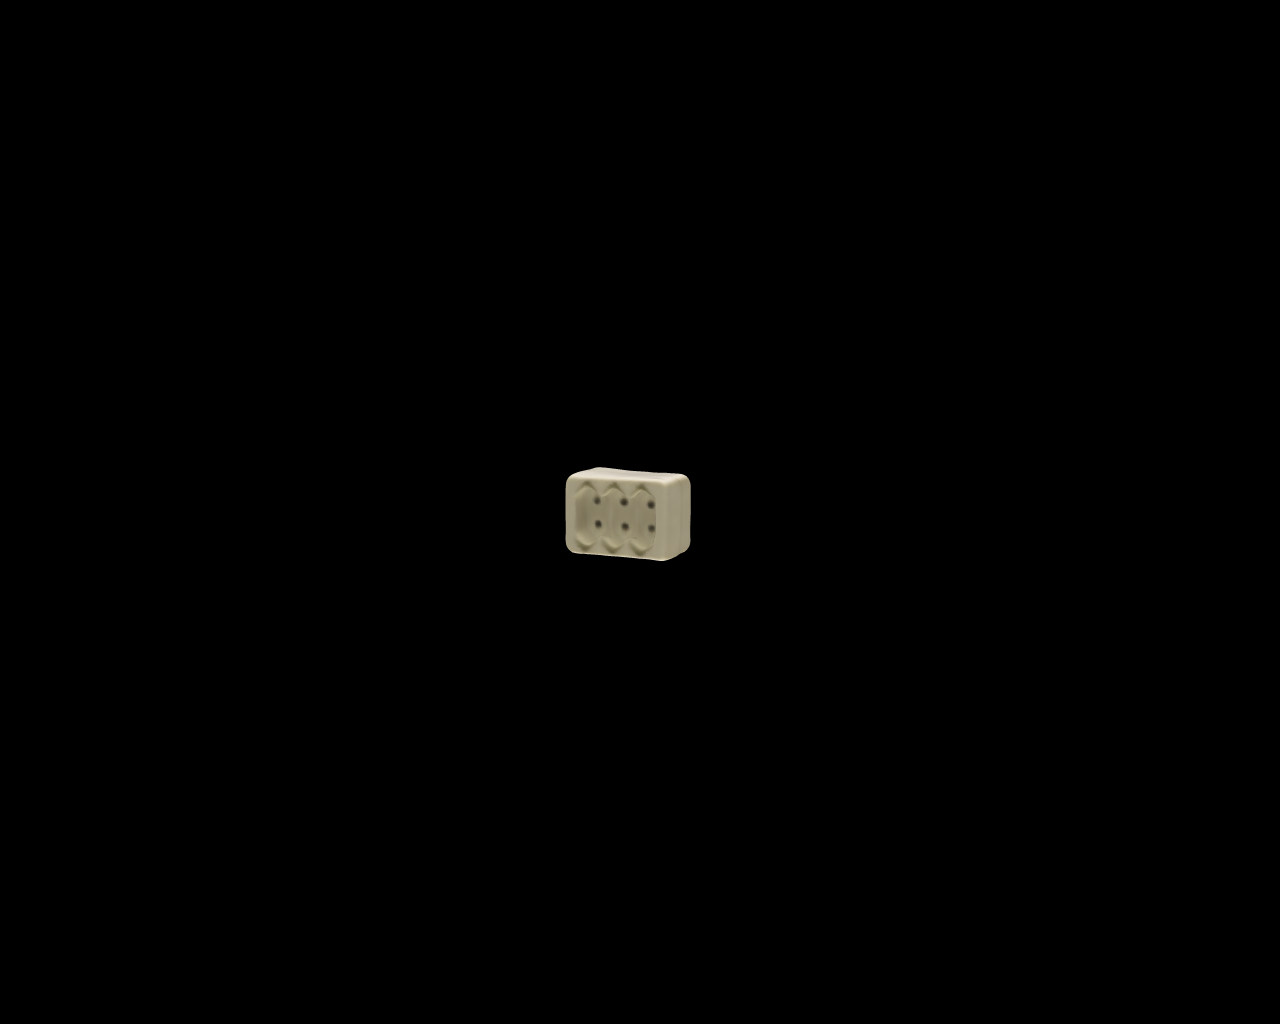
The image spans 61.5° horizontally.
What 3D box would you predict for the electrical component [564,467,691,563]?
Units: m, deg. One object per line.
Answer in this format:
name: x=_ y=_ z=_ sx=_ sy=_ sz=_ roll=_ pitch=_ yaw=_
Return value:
electrical component: x=0.001 y=-0.003 z=0.650 sx=0.066 sy=0.047 sz=0.077 roll=5 pitch=12 yaw=24
